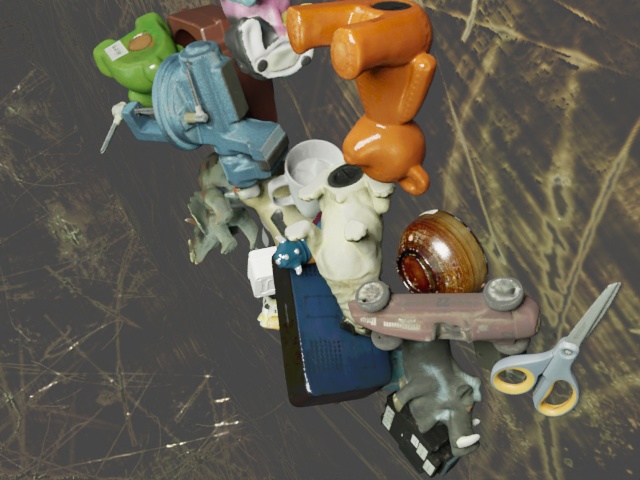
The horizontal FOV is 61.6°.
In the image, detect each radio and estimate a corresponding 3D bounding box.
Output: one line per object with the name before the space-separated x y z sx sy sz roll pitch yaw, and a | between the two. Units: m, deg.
radio | 0.014 0.107 0.753 0.073 0.131 0.229 129 137 -55

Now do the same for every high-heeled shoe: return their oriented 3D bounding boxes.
high-heeled shoe | -0.063 -0.010 0.994 0.145 0.086 0.248 -5 140 28

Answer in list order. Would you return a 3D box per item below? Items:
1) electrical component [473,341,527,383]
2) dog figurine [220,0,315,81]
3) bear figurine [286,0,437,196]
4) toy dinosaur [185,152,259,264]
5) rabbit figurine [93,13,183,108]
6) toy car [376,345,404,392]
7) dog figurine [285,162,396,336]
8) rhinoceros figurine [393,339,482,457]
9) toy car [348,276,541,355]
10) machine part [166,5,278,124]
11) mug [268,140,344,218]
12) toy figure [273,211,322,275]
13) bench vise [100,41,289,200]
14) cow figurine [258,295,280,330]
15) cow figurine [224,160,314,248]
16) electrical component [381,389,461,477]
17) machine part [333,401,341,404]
electrical component | 0.202 0.128 0.627 0.094 0.021 0.063 21 134 55
dog figurine | -0.098 -0.321 0.652 0.219 0.108 0.191 52 157 31
bear figurine | 0.048 -0.131 0.535 0.120 0.132 0.195 46 146 41
toy dinosaur | -0.197 -0.096 1.084 0.192 0.131 0.404 50 147 25
rabbit figurine | -0.230 -0.233 0.825 0.159 0.121 0.170 38 166 30
toy car | 0.073 0.172 0.834 0.162 0.103 0.109 43 149 33
dog figurine | 0.053 0.010 0.688 0.121 0.172 0.190 10 144 34
rhinoceros figurine | 0.151 0.182 0.697 0.073 0.112 0.190 5 -111 -74
toy car | 0.128 0.086 0.576 0.202 0.053 0.089 -3 136 21
machine part | -0.156 -0.258 0.853 0.201 0.087 0.201 36 147 45
mug | -0.017 -0.072 0.757 0.081 0.109 0.107 59 167 24
toy figure | 0.000 -0.001 0.729 0.064 0.154 0.057 50 151 22
bench vise | -0.167 -0.151 0.712 0.241 0.129 0.223 5 147 24
cow figurine | -0.085 0.137 1.116 0.167 0.068 0.098 178 101 -79
cow figurine | -0.063 -0.048 0.839 0.086 0.127 0.194 6 123 59
electrical component | 0.161 0.307 0.855 0.134 0.058 0.114 47 154 29
machine part | 0.006 0.225 1.019 0.179 0.056 0.179 59 175 8
